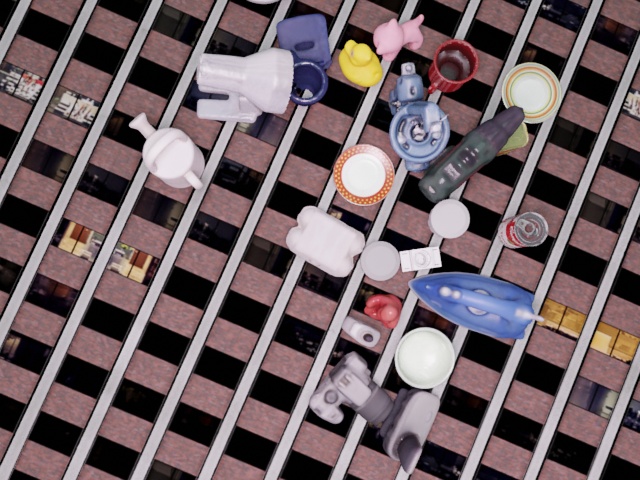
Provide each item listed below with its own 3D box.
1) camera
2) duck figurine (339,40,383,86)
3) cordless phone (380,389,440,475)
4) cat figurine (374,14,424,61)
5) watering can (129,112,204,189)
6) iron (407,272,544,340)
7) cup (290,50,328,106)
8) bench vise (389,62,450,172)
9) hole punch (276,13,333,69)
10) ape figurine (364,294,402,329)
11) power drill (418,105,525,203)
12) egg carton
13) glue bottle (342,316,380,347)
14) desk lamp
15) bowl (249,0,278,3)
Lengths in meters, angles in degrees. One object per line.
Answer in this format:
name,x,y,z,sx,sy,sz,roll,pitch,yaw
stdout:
camera,0.069,0.317,1.141,0.137,0.100,0.143,42,86,0
duck figurine,0.088,-0.373,1.190,0.104,0.086,0.077,43,86,1
cordless phone,0.186,0.368,1.101,0.094,0.185,0.148,23,86,-1
cat figurine,0.159,-0.424,1.180,0.128,0.117,0.067,-30,88,-4
watering can,-0.295,-0.168,1.106,0.173,0.194,0.101,25,86,-1
iron,0.310,0.123,1.143,0.258,0.141,0.119,15,86,-1
cup,-0.037,-0.323,1.177,0.091,0.095,0.118,-27,88,-4
bench vise,0.181,-0.247,1.119,0.121,0.219,0.207,-27,88,-4
hole punch,-0.031,-0.403,1.183,0.108,0.091,0.101,-12,87,-3
ape figurine,0.134,0.145,1.158,0.076,0.092,0.078,-23,88,-3
power drill,0.281,-0.159,1.124,0.230,0.208,0.075,-43,89,-4
egg carton,0.011,0.004,1.172,0.150,0.069,0.107,28,86,-1
glue bottle,0.085,0.183,1.113,0.078,0.173,0.037,28,86,0
desk lamp,-0.151,-0.298,1.111,0.203,0.213,0.118,3,86,-2
bowl,-0.120,-0.564,1.197,0.167,0.074,0.167,0,87,-2
